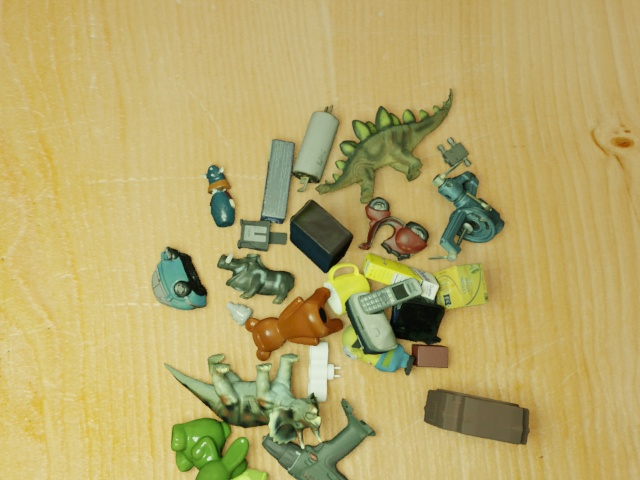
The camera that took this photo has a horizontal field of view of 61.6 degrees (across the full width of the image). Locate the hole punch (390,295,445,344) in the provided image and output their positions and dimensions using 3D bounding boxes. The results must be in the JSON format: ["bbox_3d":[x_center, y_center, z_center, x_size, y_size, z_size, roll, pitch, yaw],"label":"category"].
[{"bbox_3d":[0.233,0.183,1.314,0.142,0.092,0.115,10,112,-9],"label":"hole punch"}]

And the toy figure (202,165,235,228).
[{"bbox_3d":[-0.246,-0.108,1.315,0.064,0.058,0.154,-9,77,-13],"label":"toy figure"}]

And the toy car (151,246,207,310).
[{"bbox_3d":[-0.338,0.100,1.245,0.103,0.109,0.161,-30,75,6],"label":"toy car"}]

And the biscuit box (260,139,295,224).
[{"bbox_3d":[-0.106,-0.143,1.336,0.063,0.059,0.202,9,79,-7],"label":"biscuit box"}]

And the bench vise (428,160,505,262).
[{"bbox_3d":[0.351,-0.054,1.335,0.223,0.129,0.240,44,58,-17],"label":"bench vise"}]

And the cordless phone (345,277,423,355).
[{"bbox_3d":[0.161,0.171,1.222,0.184,0.088,0.147,-21,65,-6],"label":"cordless phone"}]

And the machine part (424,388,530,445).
[{"bbox_3d":[0.353,0.397,1.223,0.201,0.201,0.087,14,76,-4],"label":"machine part"}]

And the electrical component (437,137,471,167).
[{"bbox_3d":[0.358,-0.225,1.426,0.063,0.021,0.094,-37,87,-11],"label":"electrical component"}]

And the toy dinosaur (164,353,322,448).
[{"bbox_3d":[-0.160,0.357,1.199,0.405,0.131,0.192,-4,91,24],"label":"toy dinosaur"}]

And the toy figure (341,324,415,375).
[{"bbox_3d":[0.137,0.262,1.284,0.180,0.082,0.089,18,59,4],"label":"toy figure"}]

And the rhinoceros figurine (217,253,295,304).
[{"bbox_3d":[-0.155,0.089,1.282,0.190,0.073,0.112,18,80,-4],"label":"rhinoceros figurine"}]

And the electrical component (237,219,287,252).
[{"bbox_3d":[-0.141,-0.008,1.315,0.119,0.048,0.075,8,80,-4],"label":"electrical component"}]

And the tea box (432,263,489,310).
[{"bbox_3d":[0.331,0.114,1.287,0.068,0.169,0.098,-6,79,-10],"label":"tea box"}]

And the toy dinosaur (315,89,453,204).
[{"bbox_3d":[0.181,-0.239,1.369,0.471,0.105,0.198,-28,81,-16],"label":"toy dinosaur"}]

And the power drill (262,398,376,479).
[{"bbox_3d":[0.011,0.465,1.233,0.232,0.086,0.207,44,73,3],"label":"power drill"}]

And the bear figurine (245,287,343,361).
[{"bbox_3d":[-0.064,0.201,1.257,0.196,0.132,0.120,-25,88,25],"label":"bear figurine"}]

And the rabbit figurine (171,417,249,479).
[{"bbox_3d":[-0.233,0.480,1.155,0.159,0.170,0.121,-5,123,-22],"label":"rabbit figurine"}]

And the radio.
[{"bbox_3d":[-0.003,-0.004,1.240,0.131,0.229,0.073,43,77,7],"label":"radio"}]

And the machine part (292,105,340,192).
[{"bbox_3d":[-0.010,-0.232,1.354,0.079,0.079,0.243,19,77,-3],"label":"machine part"}]

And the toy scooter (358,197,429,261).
[{"bbox_3d":[0.172,-0.008,1.339,0.184,0.075,0.135,36,83,0],"label":"toy scooter"}]
